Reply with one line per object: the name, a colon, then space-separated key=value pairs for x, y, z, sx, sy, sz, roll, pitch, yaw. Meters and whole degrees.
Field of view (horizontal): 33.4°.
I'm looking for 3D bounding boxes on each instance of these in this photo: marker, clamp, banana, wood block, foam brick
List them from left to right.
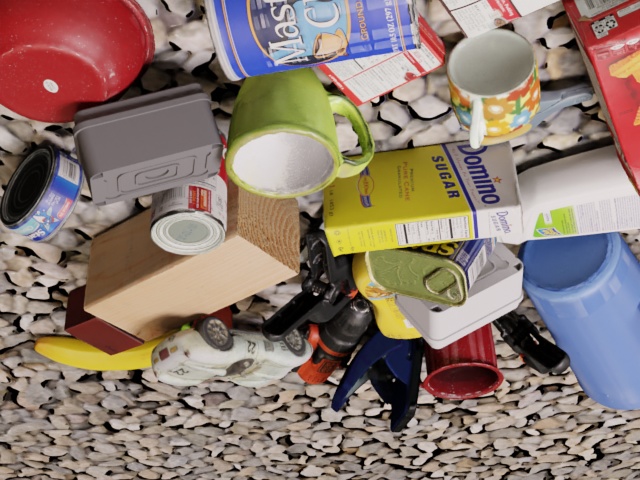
foam brick: x=-0.239 y=0.087 z=1.193 sx=0.053 sy=0.051 sz=0.078 roll=-21 pitch=142 yaw=27
banana: x=-0.237 y=0.127 z=1.271 sx=0.198 sy=0.037 sz=0.069 roll=-9 pitch=129 yaw=9
wood block: x=-0.127 y=0.015 z=1.054 sx=0.206 sy=0.090 sz=0.090 roll=-25 pitch=140 yaw=31
marker: x=-0.007 y=0.001 z=1.103 sx=0.020 sy=0.020 sz=0.121 roll=12 pitch=144 yaw=-20
clamp: x=-0.005 y=0.057 z=1.102 sx=0.039 sy=0.120 sz=0.171 roll=34 pitch=180 yaw=22
clamp: x=0.229 y=0.110 z=1.190 sx=0.036 sy=0.165 sz=0.209 roll=-42 pitch=148 yaw=0

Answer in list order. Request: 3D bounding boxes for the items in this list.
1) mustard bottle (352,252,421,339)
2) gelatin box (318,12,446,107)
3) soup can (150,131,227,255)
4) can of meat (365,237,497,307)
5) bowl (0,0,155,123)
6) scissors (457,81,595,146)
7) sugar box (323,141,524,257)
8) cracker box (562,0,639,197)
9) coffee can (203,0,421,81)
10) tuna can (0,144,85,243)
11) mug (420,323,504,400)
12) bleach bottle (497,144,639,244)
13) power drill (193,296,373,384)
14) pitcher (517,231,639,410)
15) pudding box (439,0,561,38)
mustard bottle: x=0.086 y=0.035 z=1.123 sx=0.096 sy=0.058 sz=0.191 roll=-17 pitch=144 yaw=10
gelatin box: x=0.046 y=-0.154 z=0.862 sx=0.089 sy=0.030 sz=0.073 roll=-23 pitch=140 yaw=27
soup can: x=-0.116 y=-0.046 z=0.951 sx=0.068 sy=0.102 sz=0.068 roll=-2 pitch=146 yaw=-1
can of meat: x=0.107 y=0.009 z=1.005 sx=0.102 sy=0.083 sz=0.057 roll=12 pitch=134 yaw=29
bowl: x=-0.213 y=-0.142 z=0.845 sx=0.162 sy=0.055 sz=0.162 roll=-2 pitch=147 yaw=-1
scissors: x=0.215 y=-0.119 z=0.934 sx=0.201 sy=0.016 sz=0.096 roll=-11 pitch=163 yaw=-5
sugar box: x=0.092 y=-0.041 z=0.977 sx=0.176 sy=0.093 sz=0.048 roll=-9 pitch=139 yaw=9
cracker box: x=0.301 y=-0.139 z=0.843 sx=0.164 sy=0.072 sz=0.213 roll=-23 pitch=141 yaw=14
coffee can: x=-0.004 y=-0.176 z=0.761 sx=0.140 sy=0.103 sz=0.103 roll=-8 pitch=146 yaw=8
tuna can: x=-0.252 y=-0.043 z=0.965 sx=0.086 sy=0.086 sz=0.033 roll=-28 pitch=137 yaw=34
mug: x=0.155 y=0.136 z=1.258 sx=0.093 sy=0.081 sz=0.117 roll=27 pitch=137 yaw=-36
bleach bottle: x=0.245 y=-0.044 z=1.010 sx=0.251 sy=0.068 sz=0.102 roll=-9 pitch=146 yaw=15
power drill: x=-0.047 y=0.109 z=1.229 sx=0.187 sy=0.057 sz=0.185 roll=9 pitch=146 yaw=-15
pitcher: x=0.308 y=0.073 z=1.131 sx=0.149 sy=0.145 sz=0.242 roll=-35 pitch=136 yaw=8
pudding box: x=0.137 y=-0.205 z=0.783 sx=0.114 sy=0.039 sz=0.090 roll=-21 pitch=141 yaw=24
